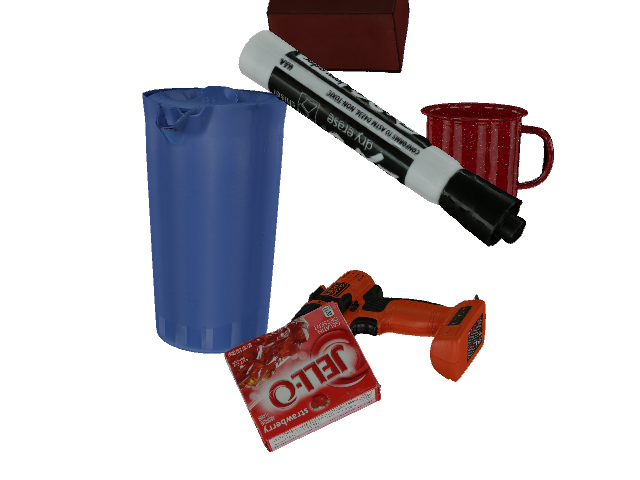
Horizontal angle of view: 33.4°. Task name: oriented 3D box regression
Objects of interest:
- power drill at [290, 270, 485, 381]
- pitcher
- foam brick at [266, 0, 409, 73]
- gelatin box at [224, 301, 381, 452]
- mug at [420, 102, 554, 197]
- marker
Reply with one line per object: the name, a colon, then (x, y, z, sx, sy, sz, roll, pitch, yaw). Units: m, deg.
power drill: (0.066, 0.093, 1.112, 0.188, 0.057, 0.184, 11, 28, 25)
pitcher: (-0.096, -0.025, 1.017, 0.149, 0.243, 0.145, -3, 16, -20)
foam brick: (0.012, -0.137, 0.642, 0.078, 0.053, 0.051, 2, -32, 13)
gelatin box: (-0.012, 0.094, 0.743, 0.089, 0.073, 0.030, -25, -28, -7)
mug: (0.146, -0.074, 0.939, 0.117, 0.081, 0.093, 4, 16, 13)
marker: (0.021, -0.036, 0.375, 0.121, 0.020, 0.020, 37, 15, 21)
